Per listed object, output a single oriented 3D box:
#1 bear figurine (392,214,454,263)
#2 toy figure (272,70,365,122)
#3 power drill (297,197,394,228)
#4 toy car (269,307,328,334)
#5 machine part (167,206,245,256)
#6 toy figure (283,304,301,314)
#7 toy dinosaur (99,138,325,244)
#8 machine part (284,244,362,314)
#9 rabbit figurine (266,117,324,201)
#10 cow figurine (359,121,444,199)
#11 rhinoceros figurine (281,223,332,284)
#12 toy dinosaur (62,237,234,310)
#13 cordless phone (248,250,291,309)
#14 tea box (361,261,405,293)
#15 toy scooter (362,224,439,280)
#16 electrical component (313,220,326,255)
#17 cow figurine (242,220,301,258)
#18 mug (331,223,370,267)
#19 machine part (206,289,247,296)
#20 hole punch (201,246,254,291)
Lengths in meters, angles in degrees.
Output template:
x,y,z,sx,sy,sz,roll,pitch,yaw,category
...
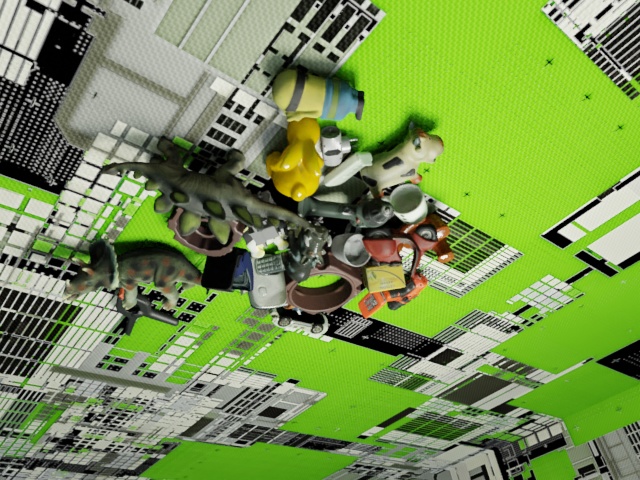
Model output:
x,y,z,sx,sy,sz,roll,pitch,yaw,category
0.225,0.003,1.373,0.196,0.132,0.120,-16,124,0,bear figurine
-0.002,-0.277,1.033,0.180,0.082,0.089,4,120,-5,toy figure
0.052,-0.072,1.223,0.207,0.086,0.232,1,179,-2,power drill
-0.064,0.235,1.621,0.201,0.073,0.056,17,132,-28,toy car
-0.263,-0.038,1.254,0.179,0.056,0.179,4,136,4,machine part
-0.103,0.170,1.545,0.154,0.064,0.058,23,134,-35,toy figure
-0.211,-0.089,1.120,0.471,0.199,0.105,9,139,-19,toy dinosaur
0.000,0.115,1.486,0.201,0.087,0.201,-35,134,29,machine part
-0.048,-0.178,1.105,0.122,0.162,0.173,11,119,-6,rabbit figurine
0.178,-0.179,1.184,0.195,0.085,0.127,-21,140,20,cow figurine
-0.035,0.027,1.262,0.073,0.112,0.190,5,140,-21,rhinoceros figurine
-0.418,0.076,1.342,0.405,0.131,0.192,-4,140,-16,toy dinosaur
-0.097,0.098,1.392,0.184,0.146,0.088,-16,160,17,cordless phone
0.165,0.092,1.435,0.098,0.068,0.169,-9,-179,2,tea box
0.193,0.030,1.300,0.184,0.075,0.135,-1,102,12,toy scooter
-0.003,-0.004,1.372,0.063,0.021,0.093,-51,132,-14,electrical component
-0.111,-0.026,1.317,0.167,0.068,0.098,-19,133,10,cow figurine
0.072,0.009,1.372,0.081,0.109,0.107,3,-178,-27,mug
-0.247,0.127,1.489,0.139,0.039,0.084,-3,148,-11,machine part
-0.226,0.074,1.356,0.142,0.115,0.092,2,168,39,hole punch
